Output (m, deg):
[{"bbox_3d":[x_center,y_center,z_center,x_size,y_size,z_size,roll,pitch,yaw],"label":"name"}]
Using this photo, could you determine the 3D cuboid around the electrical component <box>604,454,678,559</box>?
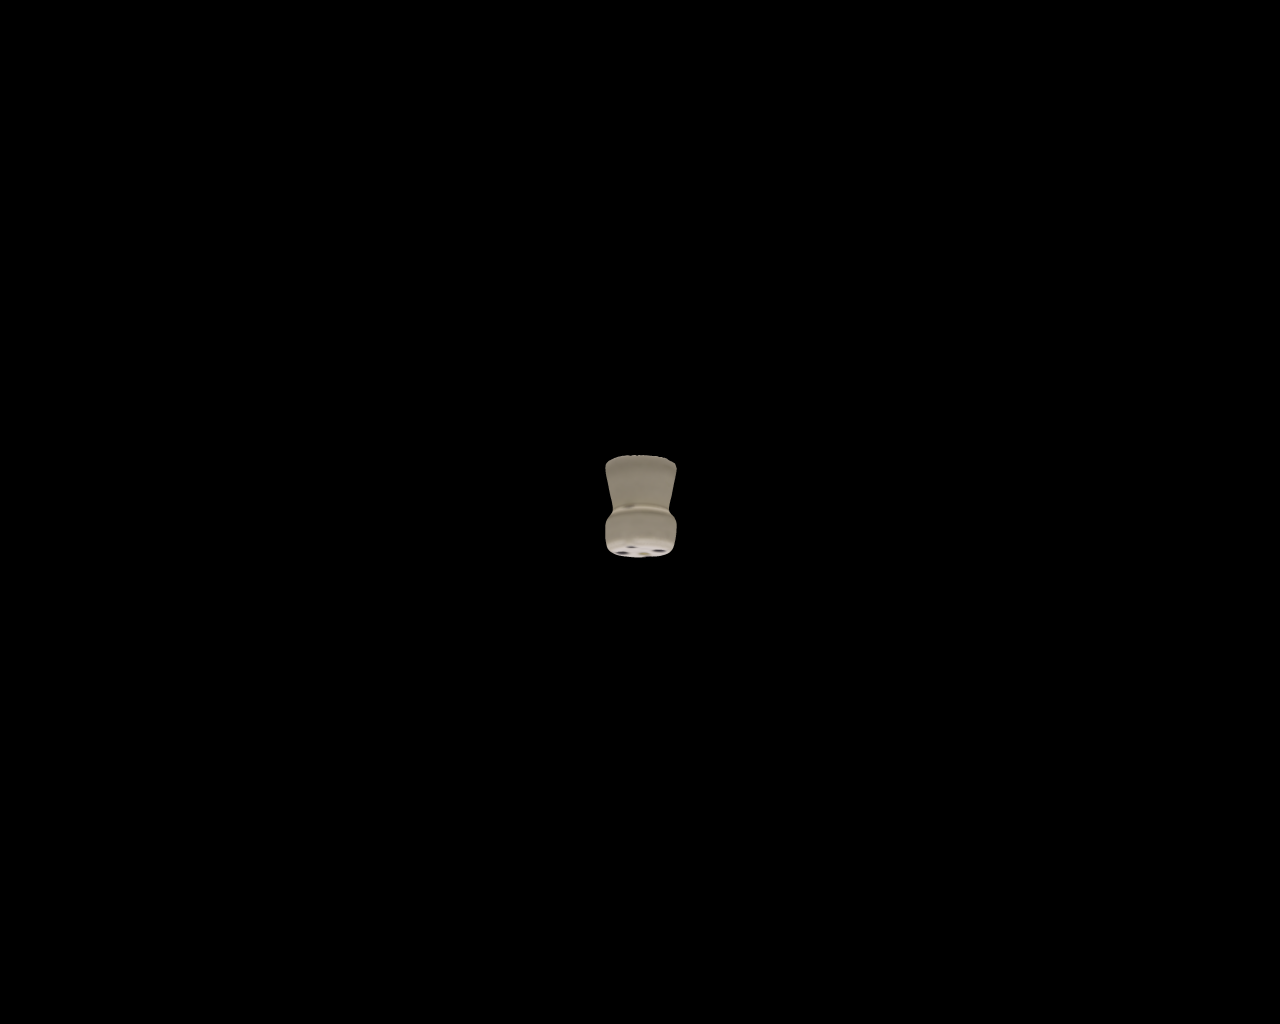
[{"bbox_3d":[0.001,-0.003,0.650,0.045,0.055,0.045,0,-15,0],"label":"electrical component"}]
